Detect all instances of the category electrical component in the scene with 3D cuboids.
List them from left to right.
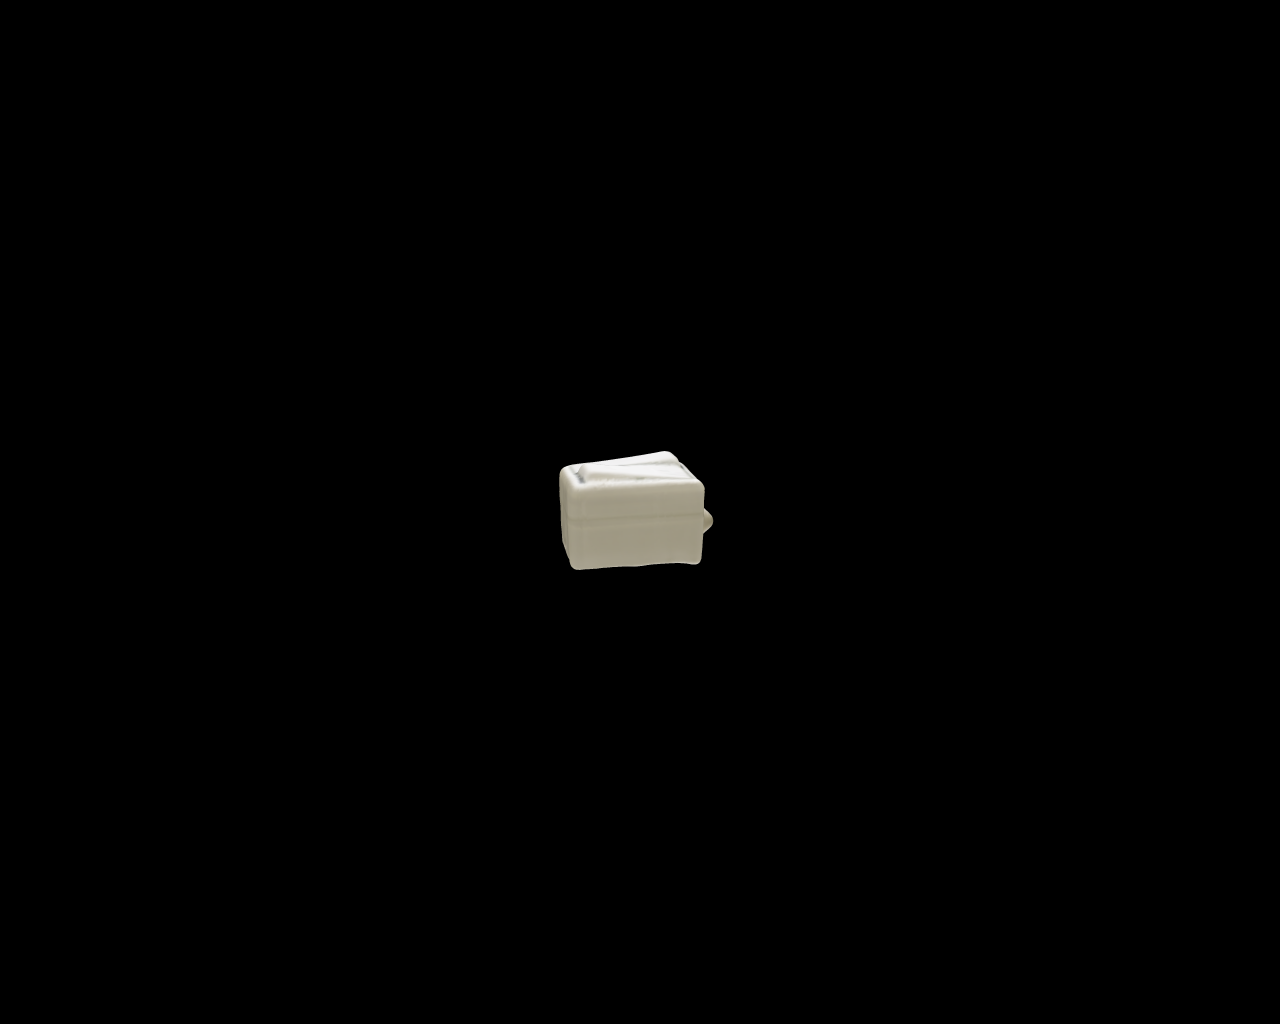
[{"bbox_3d":[0.001,-0.003,0.650,0.096,0.061,0.062,-3,16,-9],"label":"electrical component"}]
